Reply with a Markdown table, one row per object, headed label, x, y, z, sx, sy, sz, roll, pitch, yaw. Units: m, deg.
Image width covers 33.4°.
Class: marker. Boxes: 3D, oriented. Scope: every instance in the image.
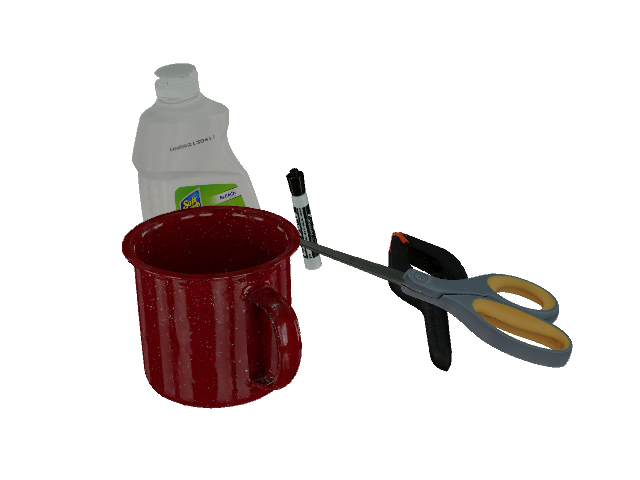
| label | x | y | z | sx | sy | sz | roll | pitch | yaw |
| --- | --- | --- | --- | --- | --- | --- | --- | --- | --- |
| marker | -0.018 | -0.023 | 1.164 | 0.020 | 0.121 | 0.020 | -9 | 29 | 5 |

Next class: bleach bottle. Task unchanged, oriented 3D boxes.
| label | x | y | z | sx | sy | sz | roll | pitch | yaw |
| --- | --- | --- | --- | --- | --- | --- | --- | --- | --- |
| bleach bottle | -0.082 | -0.012 | 0.806 | 0.102 | 0.251 | 0.068 | -23 | 32 | -29 |

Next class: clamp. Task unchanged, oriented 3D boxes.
| label | x | y | z | sx | sy | sz | roll | pitch | yaw |
| --- | --- | --- | --- | --- | --- | --- | --- | --- | --- |
| clamp | 0.128 | 0.052 | 1.031 | 0.120 | 0.039 | 0.171 | -4 | 44 | -27 |

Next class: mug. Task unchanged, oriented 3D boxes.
| label | x | y | z | sx | sy | sz | roll | pitch | yaw |
| --- | --- | --- | --- | --- | --- | --- | --- | --- | --- |
| mug | -0.048 | 0.039 | 0.564 | 0.093 | 0.081 | 0.117 | -20 | 30 | -36 |

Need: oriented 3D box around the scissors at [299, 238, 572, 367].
| label | x | y | z | sx | sy | sz | roll | pitch | yaw |
| --- | --- | --- | --- | --- | --- | --- | --- | --- | --- |
| scissors | 0.079 | 0.026 | 0.721 | 0.202 | 0.016 | 0.096 | 27 | 29 | 15 |
